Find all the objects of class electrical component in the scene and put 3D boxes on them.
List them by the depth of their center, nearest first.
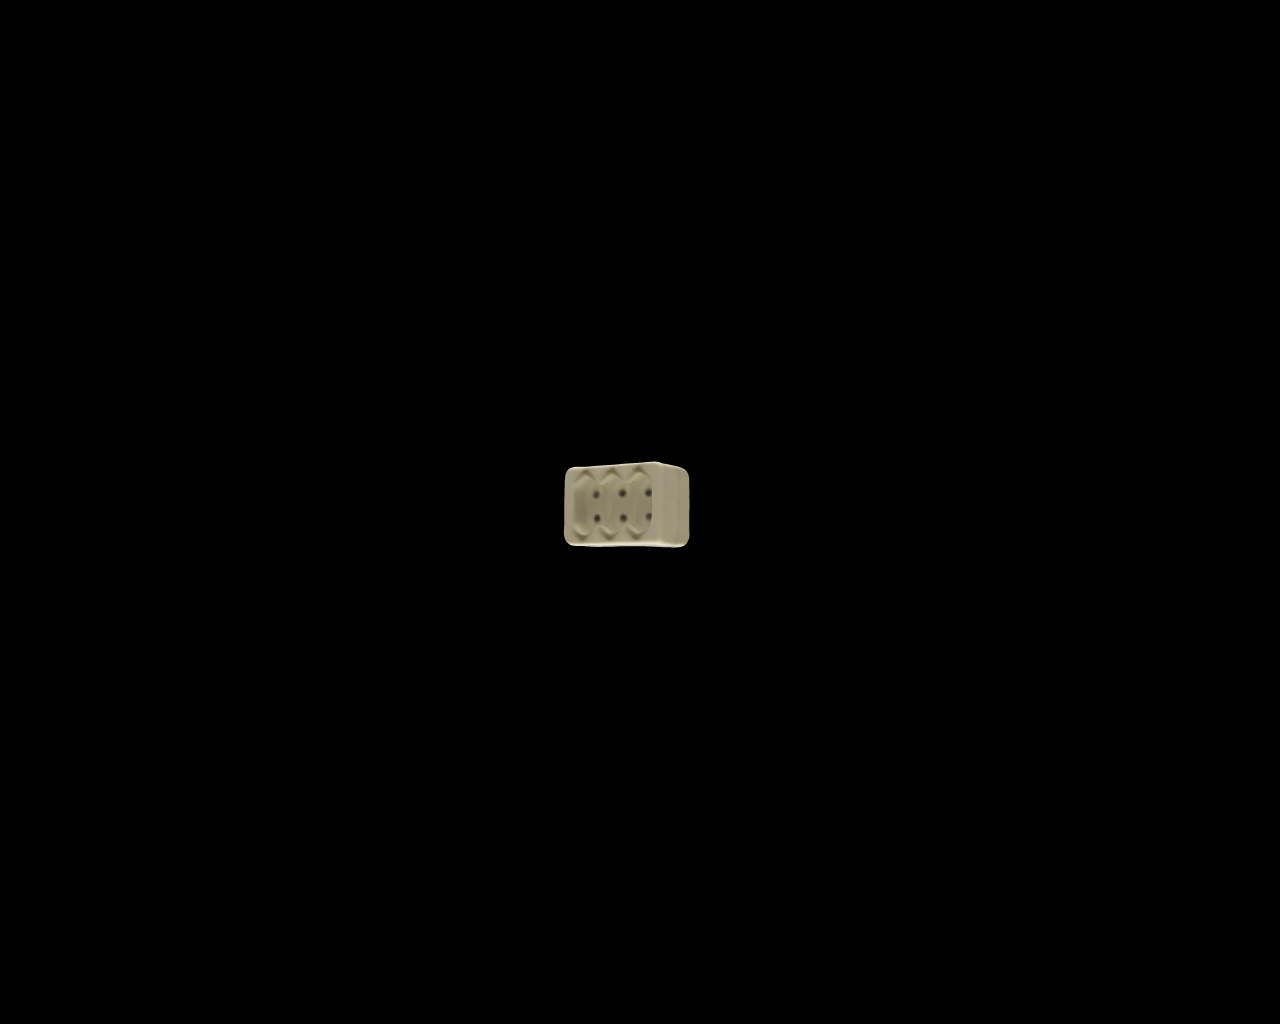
[{"bbox_3d":[0.001,-0.003,0.650,0.066,0.047,0.077,-2,-3,27],"label":"electrical component"}]
